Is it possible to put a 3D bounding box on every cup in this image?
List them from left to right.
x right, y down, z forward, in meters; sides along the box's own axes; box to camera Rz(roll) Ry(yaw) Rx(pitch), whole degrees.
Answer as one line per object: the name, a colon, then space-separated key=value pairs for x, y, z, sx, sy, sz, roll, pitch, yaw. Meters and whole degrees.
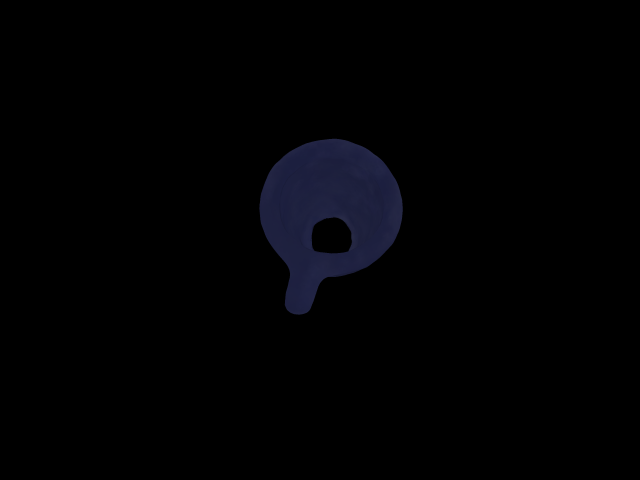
cup: x=0.004 y=0.001 z=0.400 sx=0.091 sy=0.095 sz=0.118 roll=17 pitch=75 yaw=5
